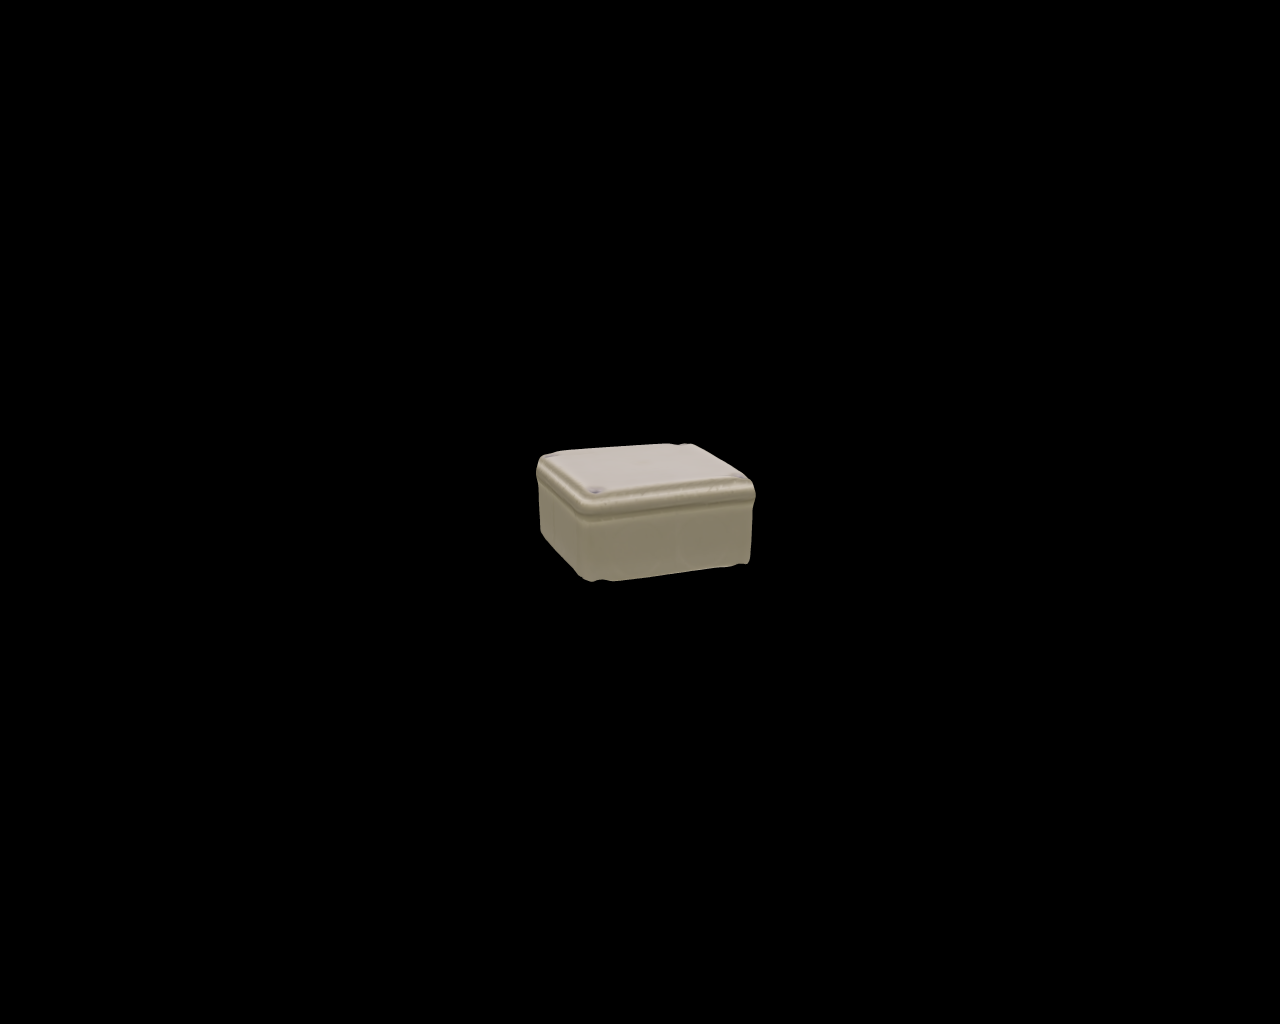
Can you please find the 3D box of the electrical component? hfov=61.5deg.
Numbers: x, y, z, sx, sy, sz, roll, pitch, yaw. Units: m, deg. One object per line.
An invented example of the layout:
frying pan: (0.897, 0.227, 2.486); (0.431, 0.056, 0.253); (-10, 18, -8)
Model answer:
electrical component: (0.001, -0.003, 0.650); (0.109, 0.056, 0.109); (-6, 17, -19)
